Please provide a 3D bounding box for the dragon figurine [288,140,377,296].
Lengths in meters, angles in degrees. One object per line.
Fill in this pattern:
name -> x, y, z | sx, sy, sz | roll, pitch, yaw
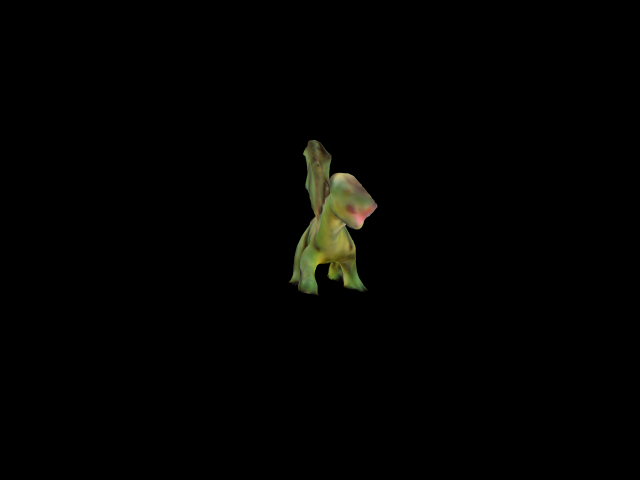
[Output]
dragon figurine -> 0.003, -0.043, 0.850 | 0.122, 0.241, 0.412 | -1, 7, -15
